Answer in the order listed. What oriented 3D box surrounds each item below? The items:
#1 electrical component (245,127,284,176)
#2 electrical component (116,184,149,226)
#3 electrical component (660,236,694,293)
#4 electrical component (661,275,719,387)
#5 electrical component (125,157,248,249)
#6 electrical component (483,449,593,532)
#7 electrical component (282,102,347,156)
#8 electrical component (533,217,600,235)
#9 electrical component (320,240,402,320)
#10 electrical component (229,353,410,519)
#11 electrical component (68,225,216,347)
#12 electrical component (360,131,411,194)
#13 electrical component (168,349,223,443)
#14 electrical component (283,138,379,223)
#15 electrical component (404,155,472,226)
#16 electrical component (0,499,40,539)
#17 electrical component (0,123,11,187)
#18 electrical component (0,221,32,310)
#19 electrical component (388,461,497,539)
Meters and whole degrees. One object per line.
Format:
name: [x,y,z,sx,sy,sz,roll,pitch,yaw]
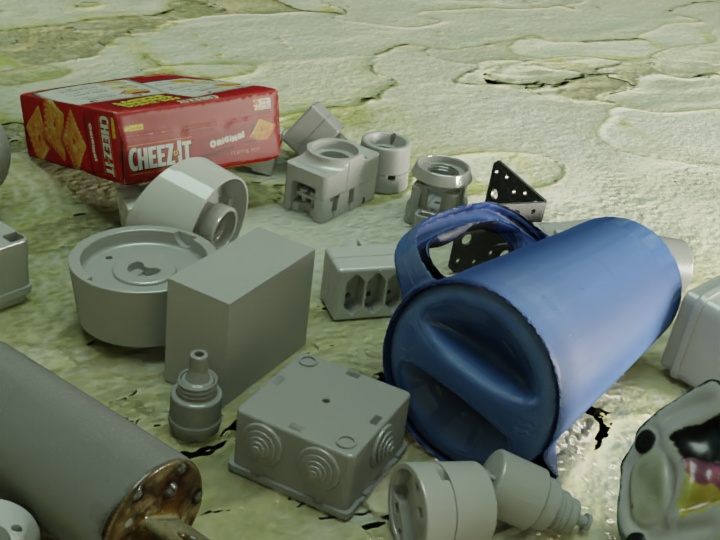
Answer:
electrical component: [-0.111,-0.127,1.092,0.055,0.048,0.066,15,28,-2]
electrical component: [-0.178,-0.052,0.939,0.055,0.048,0.066,-14,34,-21]
electrical component: [0.260,-0.004,0.945,0.047,0.055,0.055,4,28,-13]
electrical component: [0.295,0.045,0.838,0.113,0.078,0.057,-20,41,-40]
electrical component: [-0.138,-0.043,0.880,0.064,0.099,0.099,24,32,17]
electrical component: [0.106,0.140,0.660,0.078,0.040,0.040,25,27,-9]
electrical component: [-0.034,-0.128,1.104,0.077,0.047,0.065,43,11,-6]
electrical component: [0.183,-0.008,0.926,0.096,0.061,0.061,-1,30,-14]
electrical component: [0.000,0.000,0.883,0.066,0.047,0.076,-4,30,-19]
electrical component: [-0.024,0.102,0.690,0.100,0.048,0.100,19,30,21]
electrical component: [-0.159,0.017,0.799,0.108,0.060,0.108,4,27,-2]
electrical component: [0.024,-0.110,1.088,0.055,0.047,0.055,6,29,-3]
electrical component: [-0.106,0.080,0.697,0.035,0.061,0.035,6,29,-3]
electrical component: [-0.027,-0.091,1.033,0.050,0.055,0.089,24,33,28]
electrical component: [0.076,-0.074,1.026,0.058,0.057,0.078,15,29,14]
electrical component: [-0.216,0.156,0.551,0.079,0.044,0.077,8,29,1]
electrical component: [-0.355,-0.101,0.926,0.108,0.108,0.060,10,23,5]
electrical component: [-0.323,-0.006,0.807,0.109,0.056,0.109,27,34,32]
electrical component: [0.049,0.139,0.634,0.047,0.055,0.055,-1,29,-22]
